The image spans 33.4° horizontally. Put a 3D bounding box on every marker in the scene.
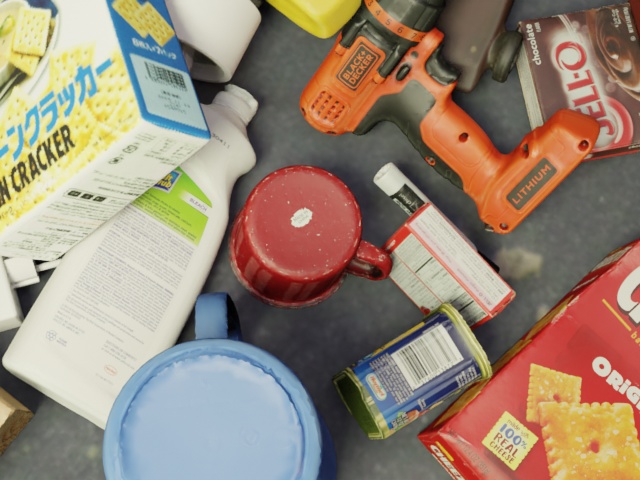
[{"bbox_3d":[0.087,-0.009,0.771,0.121,0.020,0.020,43,76,-15],"label":"marker"}]

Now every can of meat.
[{"bbox_3d":[0.059,0.091,0.722,0.084,0.102,0.057,-30,83,-10],"label":"can of meat"}]

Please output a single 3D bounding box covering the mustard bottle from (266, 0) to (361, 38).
[{"bbox_3d":[0.034,-0.242,0.774,0.096,0.058,0.191,41,84,24],"label":"mustard bottle"}]

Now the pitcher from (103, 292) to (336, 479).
[{"bbox_3d":[-0.056,0.118,0.629,0.149,0.243,0.145,39,78,9],"label":"pitcher"}]

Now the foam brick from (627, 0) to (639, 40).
[{"bbox_3d":[0.269,-0.167,0.815,0.053,0.078,0.051,-13,79,-12],"label":"foam brick"}]

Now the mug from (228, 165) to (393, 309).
[{"bbox_3d":[-0.005,0.001,0.742,0.117,0.081,0.093,23,76,-2],"label":"mug"}]

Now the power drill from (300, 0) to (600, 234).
[{"bbox_3d":[0.100,-0.108,0.747,0.187,0.185,0.057,38,35,-1],"label":"power drill"}]

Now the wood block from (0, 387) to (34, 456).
[{"bbox_3d":[-0.297,0.081,0.685,0.206,0.090,0.090,39,77,2],"label":"wood block"}]

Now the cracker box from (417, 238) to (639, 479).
[{"bbox_3d":[0.202,0.126,0.747,0.213,0.072,0.164,-40,86,-14],"label":"cracker box"}]

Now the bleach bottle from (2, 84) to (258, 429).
[{"bbox_3d":[-0.110,0.003,0.739,0.102,0.068,0.250,34,71,-12],"label":"bleach bottle"}]

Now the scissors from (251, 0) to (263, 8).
[{"bbox_3d":[-0.118,-0.244,0.784,0.016,0.096,0.202,-43,88,19],"label":"scissors"}]

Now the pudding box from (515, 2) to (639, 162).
[{"bbox_3d":[0.203,-0.117,0.815,0.090,0.039,0.113,-11,79,-8],"label":"pudding box"}]

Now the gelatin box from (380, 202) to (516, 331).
[{"bbox_3d":[0.086,0.024,0.751,0.089,0.073,0.030,46,65,4],"label":"gelatin box"}]
